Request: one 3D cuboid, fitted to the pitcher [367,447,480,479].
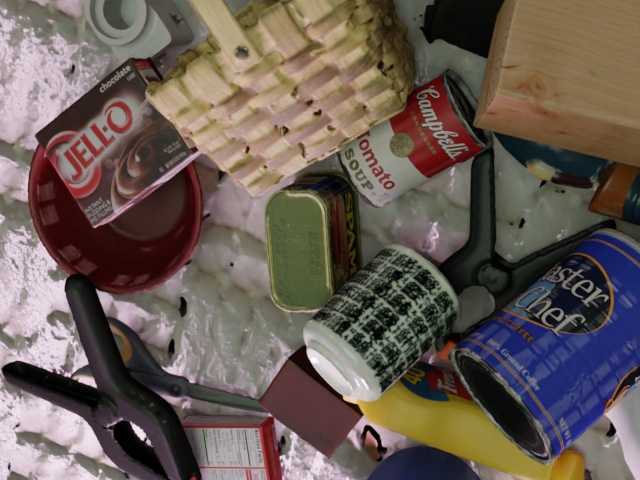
[{"bbox_3d":[0.062,0.259,0.799,0.145,0.242,0.149,30,109,9],"label":"pitcher"}]

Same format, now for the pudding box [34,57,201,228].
[{"bbox_3d":[-0.157,-0.077,0.842,0.114,0.039,0.090,-34,90,21],"label":"pudding box"}]

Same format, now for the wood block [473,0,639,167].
[{"bbox_3d":[0.219,-0.103,0.721,0.206,0.090,0.091,13,81,1],"label":"wood block"}]

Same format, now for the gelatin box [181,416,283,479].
[{"bbox_3d":[-0.079,0.193,0.941,0.089,0.030,0.073,-4,101,21],"label":"gelatin box"}]

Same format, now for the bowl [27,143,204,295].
[{"bbox_3d":[-0.164,-0.038,0.904,0.162,0.055,0.162,4,103,16],"label":"bowl"}]

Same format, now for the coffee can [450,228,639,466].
[{"bbox_3d":[0.177,0.073,0.748,0.140,0.103,0.103,-38,89,-11],"label":"coffee can"}]

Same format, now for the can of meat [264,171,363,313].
[{"bbox_3d":[-0.006,0.001,0.849,0.057,0.083,0.102,-1,101,17],"label":"can of meat"}]

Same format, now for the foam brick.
[{"bbox_3d":[-0.002,0.133,0.894,0.078,0.051,0.053,38,111,6],"label":"foam brick"}]

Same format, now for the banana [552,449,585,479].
[{"bbox_3d":[0.202,0.269,0.871,0.069,0.037,0.198,-18,100,-8],"label":"banana"}]

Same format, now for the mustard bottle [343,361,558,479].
[{"bbox_3d":[0.095,0.131,0.840,0.192,0.096,0.058,17,106,13],"label":"mustard bottle"}]

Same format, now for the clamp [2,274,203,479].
[{"bbox_3d":[-0.187,0.146,0.934,0.210,0.036,0.165,52,130,-1],"label":"clamp"}]

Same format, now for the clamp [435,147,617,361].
[{"bbox_3d":[0.148,0.026,0.832,0.120,0.039,0.172,26,111,16],"label":"clamp"}]

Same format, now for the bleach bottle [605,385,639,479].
[{"bbox_3d":[0.265,0.164,0.755,0.102,0.068,0.251,-26,52,-14],"label":"bleach bottle"}]

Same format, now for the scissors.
[{"bbox_3d":[-0.136,0.112,0.949,0.202,0.016,0.096,-5,100,18],"label":"scissors"}]

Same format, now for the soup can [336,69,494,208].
[{"bbox_3d":[0.071,-0.076,0.816,0.102,0.068,0.068,-29,92,23],"label":"soup can"}]
